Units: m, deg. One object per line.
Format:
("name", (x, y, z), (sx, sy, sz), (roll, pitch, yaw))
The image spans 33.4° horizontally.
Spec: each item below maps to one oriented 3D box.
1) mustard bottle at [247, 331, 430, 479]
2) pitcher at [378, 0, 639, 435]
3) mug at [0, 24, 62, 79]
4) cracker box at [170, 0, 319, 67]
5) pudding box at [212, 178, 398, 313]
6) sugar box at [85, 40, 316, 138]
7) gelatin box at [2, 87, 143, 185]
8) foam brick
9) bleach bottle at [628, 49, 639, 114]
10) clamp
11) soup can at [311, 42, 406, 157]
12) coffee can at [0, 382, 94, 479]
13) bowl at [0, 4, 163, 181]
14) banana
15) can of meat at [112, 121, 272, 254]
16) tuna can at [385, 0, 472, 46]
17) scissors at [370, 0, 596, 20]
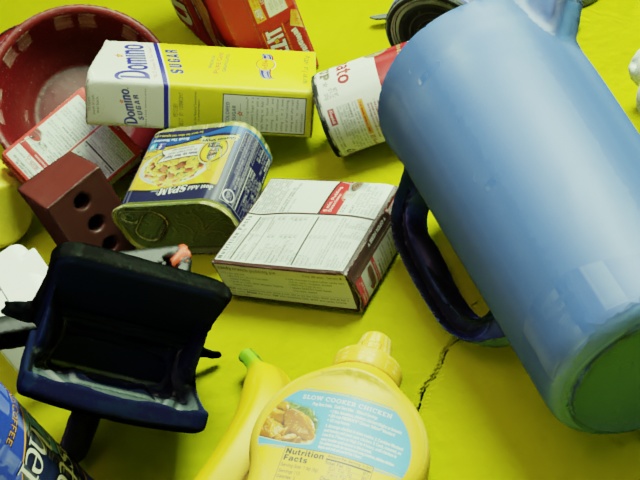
("mustard bottle", (0.006, 0.125, 0.560), (0.096, 0.058, 0.191), (10, 48, 14))
("pitcher", (0.124, -0.010, 0.596), (0.145, 0.149, 0.243), (-19, 47, -2))
("mug", (-0.252, -0.147, 0.999), (0.117, 0.093, 0.081), (-18, 42, -9))
("cracker box", (-0.096, -0.242, 0.955), (0.072, 0.164, 0.214), (-31, 39, -9))
("pudding box", (-0.005, 0.001, 0.728), (0.114, 0.039, 0.090), (3, 46, 35))
("sugar box", (-0.092, -0.123, 0.851), (0.176, 0.048, 0.093), (5, 29, -3))
("gelatin box", (-0.201, -0.067, 0.866), (0.089, 0.073, 0.030), (-43, 0, -15))
("foam brick", (-0.182, -0.019, 0.818), (0.053, 0.078, 0.051), (-42, 39, -19))
("bleach bottle", (0.261, -0.058, 0.627), (0.102, 0.068, 0.251), (-30, 36, -6))
("clamp", (-0.145, 0.069, 0.714), (0.171, 0.039, 0.120), (-32, 77, -23))
("soup can", (0.052, -0.108, 0.795), (0.102, 0.068, 0.068), (-17, 39, 11))
("coffee can", (-0.193, 0.137, 0.590), (0.103, 0.140, 0.103), (-17, 40, 15))
("bowl", (-0.203, -0.118, 0.921), (0.162, 0.162, 0.055), (-37, -3, -14))
("banana", (-0.061, 0.140, 0.605), (0.070, 0.037, 0.197), (-17, 31, 48))
("can of meat", (-0.093, -0.039, 0.798), (0.102, 0.057, 0.084), (-2, 51, 27))
("tuna can", (0.094, -0.165, 0.823), (0.086, 0.086, 0.033), (3, 48, 32))
("scissors", (0.131, -0.180, 0.876), (0.202, 0.016, 0.096), (-9, 41, 20))
